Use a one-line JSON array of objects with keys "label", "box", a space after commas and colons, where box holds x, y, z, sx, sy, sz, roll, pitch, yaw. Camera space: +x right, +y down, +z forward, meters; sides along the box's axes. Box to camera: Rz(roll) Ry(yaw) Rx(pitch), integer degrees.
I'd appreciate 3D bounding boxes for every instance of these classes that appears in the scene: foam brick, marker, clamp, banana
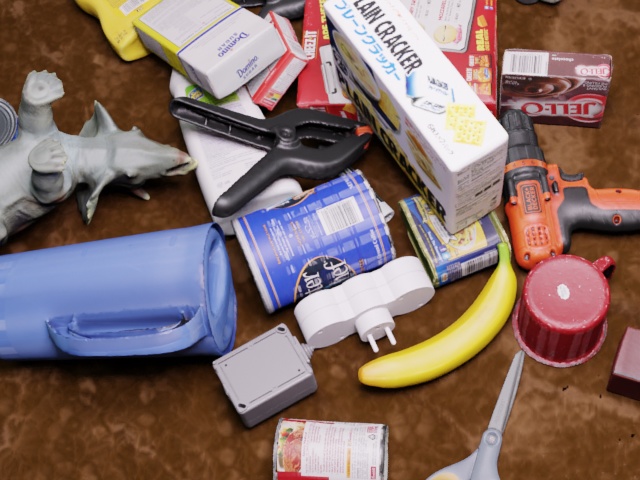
[{"label": "foam brick", "box": [0.317, 0.123, 1.008, 0.078, 0.053, 0.051, 16, 67, 13]}, {"label": "marker", "box": [0.035, -0.065, 1.154, 0.020, 0.020, 0.121, -36, 65, -11]}, {"label": "clamp", "box": [-0.066, -0.289, 1.268, 0.171, 0.039, 0.120, -37, 72, -14]}, {"label": "banana", "box": [0.128, 0.090, 1.048, 0.197, 0.037, 0.069, -42, 94, -7]}, {"label": "clamp", "box": [-0.047, -0.103, 1.105, 0.209, 0.036, 0.165, -14, 54, -27]}]

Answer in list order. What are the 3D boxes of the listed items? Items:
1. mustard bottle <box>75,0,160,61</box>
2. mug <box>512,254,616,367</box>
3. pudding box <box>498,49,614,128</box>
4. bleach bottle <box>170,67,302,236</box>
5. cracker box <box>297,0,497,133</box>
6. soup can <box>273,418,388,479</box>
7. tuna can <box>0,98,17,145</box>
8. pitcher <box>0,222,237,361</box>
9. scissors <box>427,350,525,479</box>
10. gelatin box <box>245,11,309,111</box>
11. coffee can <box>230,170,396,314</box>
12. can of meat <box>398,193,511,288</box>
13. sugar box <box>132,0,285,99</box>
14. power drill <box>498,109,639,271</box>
[{"label": "mustard bottle", "box": [-0.248, -0.305, 1.286, 0.096, 0.058, 0.192, -37, 66, -8]}, {"label": "mug", "box": [0.244, 0.058, 1.033, 0.117, 0.081, 0.093, -38, 65, -12]}, {"label": "pudding box", "box": [0.249, -0.161, 1.136, 0.113, 0.090, 0.039, 7, 63, 11]}, {"label": "bleach bottle", "box": [-0.102, -0.129, 1.180, 0.102, 0.068, 0.251, -16, 60, -6]}, {"label": "cracker box", "box": [0.089, -0.201, 1.187, 0.214, 0.072, 0.164, 0, 63, 8]}, {"label": "soup can", "box": [0.011, 0.203, 0.998, 0.102, 0.068, 0.068, 2, 64, 7]}, {"label": "tuna can", "box": [-0.384, -0.121, 1.225, 0.086, 0.034, 0.086, -3, 63, 5]}, {"label": "pitcher", "box": [-0.210, 0.063, 1.056, 0.243, 0.149, 0.145, -6, 69, 8]}, {"label": "scissors", "box": [0.143, 0.196, 1.014, 0.096, 0.016, 0.201, 3, 64, 8]}, {"label": "gelatin box", "box": [-0.054, -0.199, 1.180, 0.073, 0.030, 0.089, -50, 41, 25]}, {"label": "coffee can", "box": [-0.007, 0.001, 1.080, 0.140, 0.103, 0.103, -22, 63, -5]}, {"label": "can of meat", "box": [0.137, -0.010, 1.094, 0.084, 0.057, 0.102, -21, 63, -2]}, {"label": "sugar box", "box": [-0.124, -0.222, 1.168, 0.093, 0.048, 0.176, -38, 46, -12]}, {"label": "power drill", "box": [0.280, -0.063, 1.104, 0.188, 0.057, 0.184, -7, 66, 6]}]
